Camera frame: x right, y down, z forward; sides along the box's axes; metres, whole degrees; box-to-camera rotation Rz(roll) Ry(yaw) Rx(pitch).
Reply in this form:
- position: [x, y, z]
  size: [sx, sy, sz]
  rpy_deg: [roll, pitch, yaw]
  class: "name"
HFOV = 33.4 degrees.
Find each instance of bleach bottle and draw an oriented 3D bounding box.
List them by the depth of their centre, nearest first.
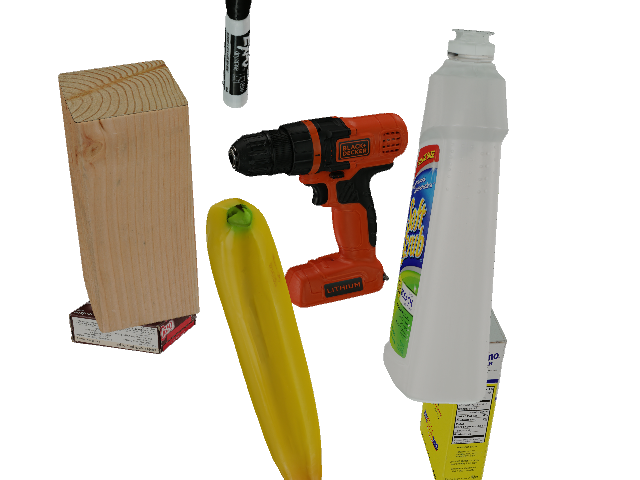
- position: [0.091, -0.019, 0.743]
  size: [0.068, 0.251, 0.102]
  rpy_deg: [3, 13, -7]
  class: "bleach bottle"

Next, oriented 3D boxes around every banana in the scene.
- position: [-0.032, 0.051, 0.579]
  size: [0.037, 0.198, 0.069]
  rpy_deg: [-11, 33, 5]
  class: "banana"

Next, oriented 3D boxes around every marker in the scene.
- position: [-0.060, -0.140, 0.762]
  size: [0.020, 0.020, 0.121]
  rpy_deg: [0, -32, -6]
  class: "marker"

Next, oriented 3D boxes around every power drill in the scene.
- position: [-0.001, -0.030, 1.057]
  size: [0.184, 0.188, 0.057]
  rpy_deg: [-10, 27, -21]
  class: "power drill"

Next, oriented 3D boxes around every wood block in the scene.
- position: [-0.160, -0.035, 0.902]
  size: [0.090, 0.206, 0.090]
  rpy_deg: [-11, 36, -17]
  class: "wood block"

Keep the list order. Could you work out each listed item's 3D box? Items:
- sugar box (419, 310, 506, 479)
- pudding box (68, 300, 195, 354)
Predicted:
- position: [0.124, 0.133, 0.960]
  size: [0.048, 0.176, 0.093]
  rpy_deg: [-4, 32, -7]
  class: "sugar box"
- position: [-0.207, 0.088, 1.185]
  size: [0.114, 0.039, 0.090]
  rpy_deg: [4, 17, 19]
  class: "pudding box"
